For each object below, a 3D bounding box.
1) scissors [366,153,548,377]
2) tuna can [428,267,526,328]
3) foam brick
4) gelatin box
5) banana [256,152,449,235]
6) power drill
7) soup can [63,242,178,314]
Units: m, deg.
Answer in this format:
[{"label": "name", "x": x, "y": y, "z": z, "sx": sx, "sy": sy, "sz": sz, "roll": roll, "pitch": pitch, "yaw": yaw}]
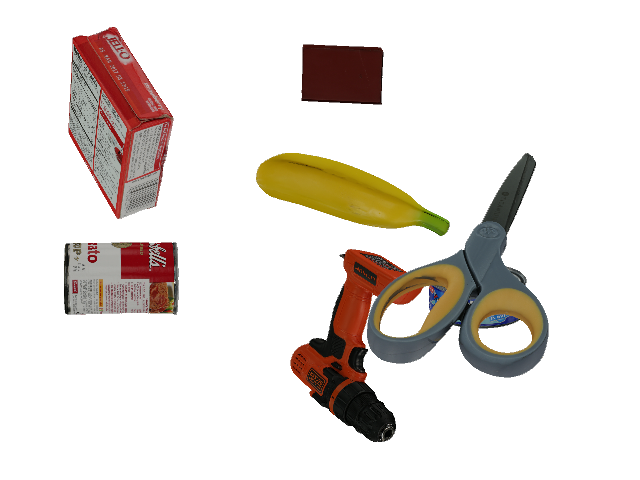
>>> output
[{"label": "scissors", "x": 0.102, "y": 0.011, "z": 0.568, "sx": 0.096, "sy": 0.016, "sz": 0.201, "roll": 24, "pitch": 43, "yaw": 31}, {"label": "tuna can", "x": 0.139, "y": 0.048, "z": 0.948, "sx": 0.086, "sy": 0.034, "sz": 0.086, "roll": -1, "pitch": 17, "yaw": 0}, {"label": "foam brick", "x": 0.020, "y": -0.159, "z": 1.018, "sx": 0.078, "sy": 0.051, "sz": 0.053, "roll": 3, "pitch": 14, "yaw": 1}, {"label": "gelatin box", "x": -0.119, "y": -0.068, "z": 0.629, "sx": 0.030, "sy": 0.073, "sz": 0.089, "roll": -21, "pitch": -26, "yaw": -28}, {"label": "banana", "x": 0.002, "y": -0.036, "z": 0.794, "sx": 0.198, "sy": 0.037, "sz": 0.069, "roll": 21, "pitch": -15, "yaw": 46}, {"label": "power drill", "x": 0.050, "y": 0.118, "z": 1.238, "sx": 0.057, "sy": 0.188, "sz": 0.185, "roll": 13, "pitch": 15, "yaw": -41}, {"label": "soup can", "x": -0.185, "y": 0.036, "z": 0.991, "sx": 0.102, "sy": 0.068, "sz": 0.068, "roll": 0, "pitch": 0, "yaw": -11}]
